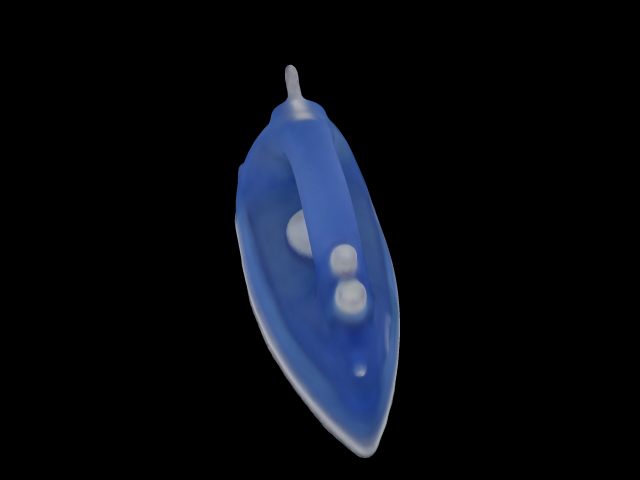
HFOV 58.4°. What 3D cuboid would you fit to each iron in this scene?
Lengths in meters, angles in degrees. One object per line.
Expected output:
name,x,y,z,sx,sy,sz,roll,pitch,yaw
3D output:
iron,0.004,0.001,0.400,0.119,0.141,0.258,-11,51,-9
